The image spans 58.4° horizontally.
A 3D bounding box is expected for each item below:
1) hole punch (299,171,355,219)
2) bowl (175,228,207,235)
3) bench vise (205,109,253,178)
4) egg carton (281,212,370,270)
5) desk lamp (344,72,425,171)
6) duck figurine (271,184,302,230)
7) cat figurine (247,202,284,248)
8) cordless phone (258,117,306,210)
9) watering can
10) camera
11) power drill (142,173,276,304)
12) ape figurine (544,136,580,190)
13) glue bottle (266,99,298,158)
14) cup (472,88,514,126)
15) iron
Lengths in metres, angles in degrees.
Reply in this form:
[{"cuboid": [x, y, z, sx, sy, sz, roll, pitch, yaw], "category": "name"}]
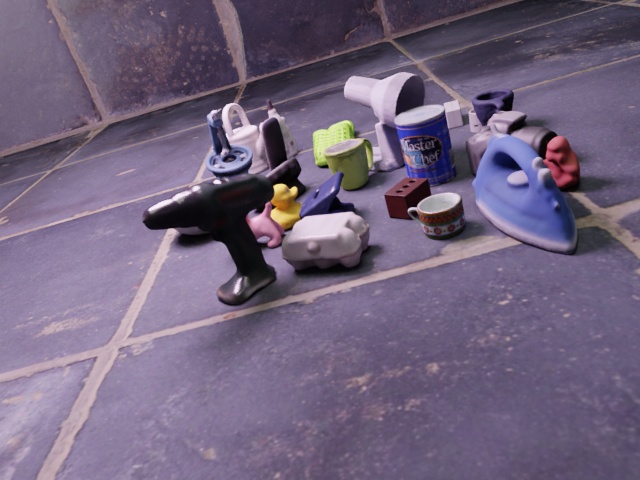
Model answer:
[{"cuboid": [0.008, -0.075, 1.126, 0.101, 0.091, 0.108, -11, 26, 14], "category": "hole punch"}, {"cuboid": [-0.266, -0.058, 1.290, 0.167, 0.075, 0.167, -14, 25, 7], "category": "bowl"}, {"cuboid": [-0.256, -0.224, 1.452, 0.122, 0.220, 0.206, -35, 30, -32], "category": "bench vise"}, {"cuboid": [0.009, 0.004, 0.990, 0.150, 0.069, 0.107, -5, 28, 25], "category": "egg carton"}, {"cuboid": [0.142, -0.269, 1.292, 0.202, 0.214, 0.118, 8, 35, 43], "category": "desk lamp"}, {"cuboid": [-0.081, -0.071, 1.184, 0.105, 0.086, 0.077, -28, 27, -21], "category": "duck figurine"}, {"cuboid": [-0.146, -0.038, 1.119, 0.127, 0.118, 0.067, -15, 25, 6], "category": "cat figurine"}, {"cuboid": [-0.116, -0.173, 1.298, 0.093, 0.185, 0.148, 0, 30, 33], "category": "cordless phone"}, {"cuboid": [-0.206, -0.281, 1.567, 0.172, 0.194, 0.101, -12, 26, 12], "category": "watering can"}, {"cuboid": [0.378, -0.191, 1.113, 0.143, 0.101, 0.136, -29, 27, -23], "category": "camera"}, {"cuboid": [-0.159, -0.005, 0.951, 0.075, 0.209, 0.230, 11, 37, 46], "category": "power drill"}, {"cuboid": [0.410, -0.133, 0.984, 0.076, 0.092, 0.077, -24, 26, -13], "category": "ape figurine"}, {"cuboid": [-0.116, -0.306, 1.585, 0.037, 0.173, 0.078, 5, 33, 39], "category": "glue bottle"}, {"cuboid": [0.398, -0.280, 1.290, 0.091, 0.095, 0.117, -15, 25, 6], "category": "cup"}, {"cuboid": [0.323, -0.092, 0.897, 0.118, 0.142, 0.258, -18, 25, 0], "category": "iron"}]
